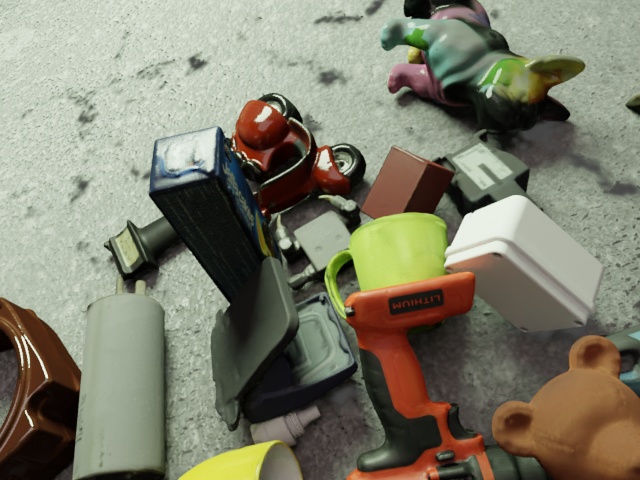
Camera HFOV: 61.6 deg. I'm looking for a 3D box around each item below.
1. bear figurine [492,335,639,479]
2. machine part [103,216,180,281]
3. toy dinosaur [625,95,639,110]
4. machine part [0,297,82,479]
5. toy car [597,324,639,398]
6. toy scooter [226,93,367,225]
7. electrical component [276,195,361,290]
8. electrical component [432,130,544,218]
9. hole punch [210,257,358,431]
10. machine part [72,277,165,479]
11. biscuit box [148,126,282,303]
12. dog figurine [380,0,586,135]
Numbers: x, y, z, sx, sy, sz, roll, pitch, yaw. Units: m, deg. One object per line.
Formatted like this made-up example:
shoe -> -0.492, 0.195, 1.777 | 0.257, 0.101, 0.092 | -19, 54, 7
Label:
bear figurine -> 0.214, 0.165, 0.331 | 0.120, 0.132, 0.196 | -35, 89, -5
machine part -> -0.184, -0.012, 0.631 | 0.139, 0.039, 0.084 | -37, 49, -8
toy dinosaur -> 0.423, -0.036, 0.413 | 0.198, 0.104, 0.472 | -30, 37, -7
machine part -> -0.347, 0.172, 0.526 | 0.201, 0.087, 0.202 | -42, 57, -13
toy car -> 0.285, 0.103, 0.401 | 0.162, 0.109, 0.103 | -23, 73, 10
toy scooter -> -0.050, -0.088, 0.623 | 0.184, 0.075, 0.135 | 39, 75, 26
electrical component -> 0.000, -0.002, 0.571 | 0.102, 0.045, 0.078 | -25, 55, -1
electrical component -> 0.178, -0.054, 0.556 | 0.075, 0.047, 0.119 | -33, 57, -7
hole punch -> -0.038, 0.096, 0.492 | 0.115, 0.092, 0.142 | -48, 35, 17
machine part -> -0.187, 0.141, 0.509 | 0.079, 0.079, 0.243 | -14, 56, 6
biscuit box -> -0.088, -0.012, 0.505 | 0.063, 0.202, 0.059 | -12, 55, 6
dog figurine -> 0.192, -0.211, 0.622 | 0.219, 0.108, 0.191 | 23, 64, 21
